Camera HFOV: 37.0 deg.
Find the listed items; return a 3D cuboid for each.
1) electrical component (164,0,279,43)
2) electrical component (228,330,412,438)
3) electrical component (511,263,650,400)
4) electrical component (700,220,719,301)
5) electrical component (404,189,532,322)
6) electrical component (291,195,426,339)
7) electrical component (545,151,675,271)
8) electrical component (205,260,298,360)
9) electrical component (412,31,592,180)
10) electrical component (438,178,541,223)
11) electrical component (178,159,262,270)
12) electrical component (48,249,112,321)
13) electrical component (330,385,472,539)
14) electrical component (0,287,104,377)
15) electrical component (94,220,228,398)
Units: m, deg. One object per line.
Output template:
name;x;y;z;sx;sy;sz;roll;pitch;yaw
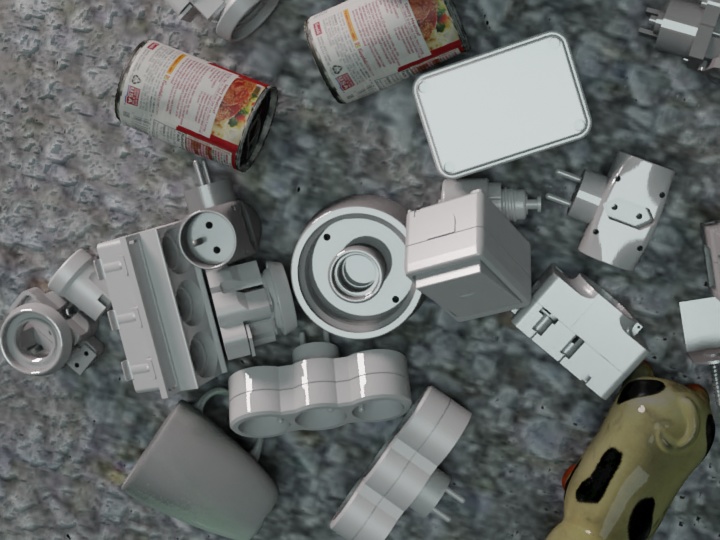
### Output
electrical component;-0.096;-0.204;0.784;0.078;0.058;0.057;-44;88;12
electrical component;-0.033;0.079;0.821;0.138;0.052;0.073;-9;61;4
electrical component;0.163;0.041;0.787;0.089;0.050;0.055;40;103;1
electrical component;0.335;-0.021;0.724;0.186;0.105;0.060;-9;97;10
electrical component;0.081;-0.002;0.764;0.062;0.096;0.061;-15;54;30
electrical component;0.000;0.000;0.797;0.108;0.060;0.108;1;98;6
electrical component;0.175;-0.049;0.775;0.079;0.043;0.077;21;101;4
electrical component;-0.081;0.026;0.812;0.057;0.078;0.058;-14;140;-8
electrical component;0.101;-0.117;0.768;0.113;0.057;0.078;-17;96;10
electrical component;0.093;-0.047;0.788;0.078;0.040;0.040;-1;99;9
electrical component;-0.108;-0.044;0.800;0.043;0.077;0.079;-15;96;10
electrical component;-0.214;0.013;0.844;0.046;0.040;0.040;40;102;-4
electrical component;0.045;0.163;0.822;0.074;0.052;0.138;35;102;2
electrical component;-0.246;0.051;0.845;0.078;0.057;0.058;41;102;0
electrical component;-0.153;0.030;0.821;0.063;0.079;0.121;-10;97;26
